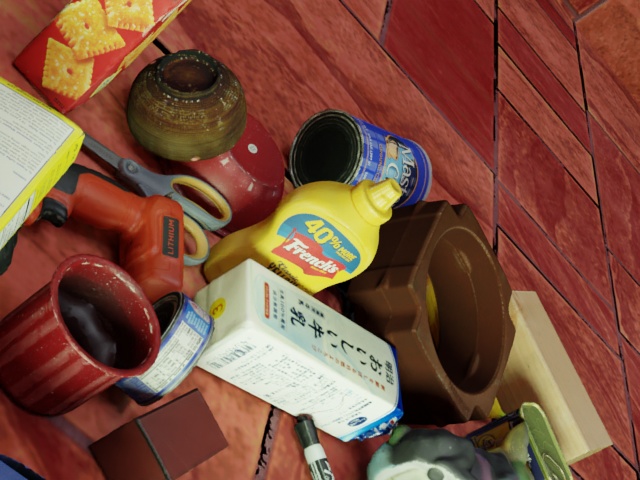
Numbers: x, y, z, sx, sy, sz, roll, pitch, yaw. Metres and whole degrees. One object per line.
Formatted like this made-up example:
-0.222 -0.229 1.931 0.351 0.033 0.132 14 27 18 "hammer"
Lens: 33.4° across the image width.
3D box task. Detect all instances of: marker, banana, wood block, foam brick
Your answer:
0.004 0.210 0.927 0.020 0.020 0.121 10 52 -53 "marker"
0.159 0.129 1.241 0.198 0.037 0.069 66 12 15 "banana"
0.253 0.173 1.282 0.090 0.090 0.206 5 56 -56 "wood block"
-0.114 0.148 0.770 0.051 0.053 0.078 60 28 6 "foam brick"

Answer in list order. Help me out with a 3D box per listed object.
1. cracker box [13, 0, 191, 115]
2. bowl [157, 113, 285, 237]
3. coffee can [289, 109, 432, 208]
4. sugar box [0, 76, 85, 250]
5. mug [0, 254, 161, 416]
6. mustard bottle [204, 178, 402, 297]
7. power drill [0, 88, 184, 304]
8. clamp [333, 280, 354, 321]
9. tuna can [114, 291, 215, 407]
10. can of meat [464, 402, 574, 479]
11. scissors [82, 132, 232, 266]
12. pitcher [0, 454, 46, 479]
-0.147 -0.219 0.929 0.072 0.214 0.164 48 29 -13 "cracker box"
-0.085 -0.078 1.050 0.162 0.055 0.162 37 34 -31 "bowl"
0.048 -0.081 1.210 0.140 0.103 0.103 15 48 -51 "coffee can"
-0.240 -0.032 0.698 0.093 0.048 0.176 31 52 -2 "sugar box"
-0.165 0.067 0.744 0.093 0.082 0.117 58 28 4 "mug"
-0.006 0.001 0.943 0.096 0.192 0.058 44 30 -22 "mustard bottle"
-0.189 -0.013 0.815 0.187 0.057 0.184 34 36 -36 "power drill"
0.040 0.071 1.110 0.171 0.039 0.120 26 52 -42 "clamp"
-0.120 0.080 0.797 0.033 0.086 0.086 44 31 -20 "tuna can"
0.212 0.239 1.153 0.057 0.084 0.102 12 50 -53 "can of meat"
-0.163 -0.042 0.929 0.201 0.016 0.096 23 53 -32 "scissors"
-0.186 0.174 0.565 0.242 0.149 0.144 44 62 -16 "pitcher"
